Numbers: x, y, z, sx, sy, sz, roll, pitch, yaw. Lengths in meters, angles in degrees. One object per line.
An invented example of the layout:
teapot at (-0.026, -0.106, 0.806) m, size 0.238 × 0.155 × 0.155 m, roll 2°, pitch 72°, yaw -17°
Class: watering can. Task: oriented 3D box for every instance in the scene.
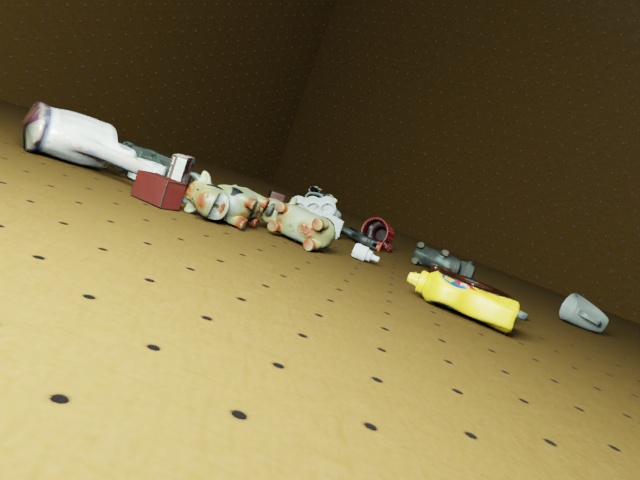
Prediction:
watering can at (-0.479, -0.198, 1.054) m, size 0.223 × 0.103 × 0.351 m, roll 13°, pitch 10°, yaw -38°

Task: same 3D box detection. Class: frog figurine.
frog figurine at (0.005, -0.089, 1.772) m, size 0.138 × 0.125 × 0.156 m, roll 13°, pitch -34°, yaw 19°
